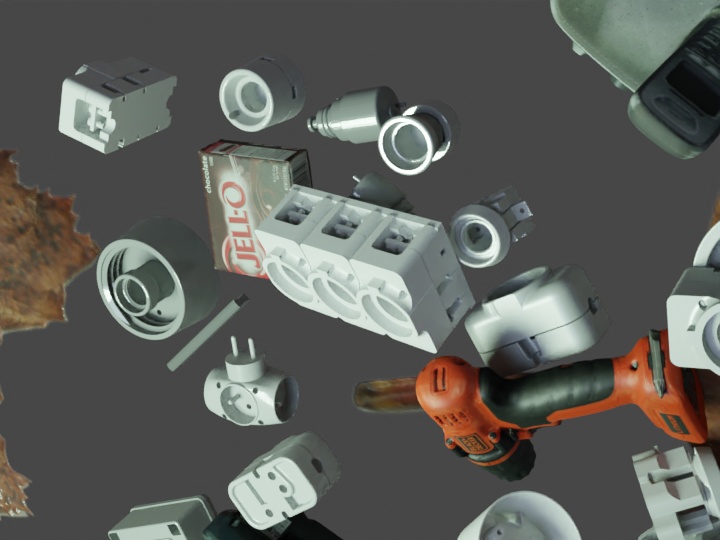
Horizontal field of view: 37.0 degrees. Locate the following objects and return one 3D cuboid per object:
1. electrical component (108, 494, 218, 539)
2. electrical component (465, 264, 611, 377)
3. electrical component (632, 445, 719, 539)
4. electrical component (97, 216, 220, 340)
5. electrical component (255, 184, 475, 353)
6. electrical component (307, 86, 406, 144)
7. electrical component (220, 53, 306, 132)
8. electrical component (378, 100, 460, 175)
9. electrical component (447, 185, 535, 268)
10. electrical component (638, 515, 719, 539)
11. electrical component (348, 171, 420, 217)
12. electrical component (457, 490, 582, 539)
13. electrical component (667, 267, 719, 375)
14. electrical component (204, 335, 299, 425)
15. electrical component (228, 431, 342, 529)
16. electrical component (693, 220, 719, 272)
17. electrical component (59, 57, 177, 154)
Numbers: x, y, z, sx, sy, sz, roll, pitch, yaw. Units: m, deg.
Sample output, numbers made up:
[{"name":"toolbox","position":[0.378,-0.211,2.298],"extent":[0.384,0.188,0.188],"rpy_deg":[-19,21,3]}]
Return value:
[{"name":"electrical component","position":[-0.188,0.295,1.112],"extent":[0.109,0.056,0.108],"rpy_deg":[-17,103,34]},{"name":"electrical component","position":[0.131,0.036,0.810],"extent":[0.095,0.054,0.059],"rpy_deg":[-24,99,35]},{"name":"electrical component","position":[0.241,0.164,0.797],"extent":[0.057,0.078,0.058],"rpy_deg":[-20,127,12]},{"name":"electrical component","position":[-0.189,0.012,0.978],"extent":[0.108,0.060,0.108],"rpy_deg":[13,118,25]},{"name":"electrical component","position":[0.000,0.000,0.822],"extent":[0.150,0.061,0.089],"rpy_deg":[17,148,39]},{"name":"electrical component","position":[-0.005,-0.117,0.825],"extent":[0.078,0.040,0.040],"rpy_deg":[-4,110,31]},{"name":"electrical component","position":[-0.078,-0.140,0.852],"extent":[0.055,0.047,0.055],"rpy_deg":[12,118,25]},{"name":"electrical component","position":[0.045,-0.099,0.796],"extent":[0.045,0.055,0.045],"rpy_deg":[12,117,25]},{"name":"electrical component","position":[0.095,-0.031,0.799],"extent":[0.066,0.055,0.048],"rpy_deg":[-24,99,35]},{"name":"electrical component","position":[0.283,0.218,0.785],"extent":[0.150,0.089,0.061],"rpy_deg":[-18,102,35]},{"name":"electrical component","position":[0.024,-0.043,0.843],"extent":[0.078,0.040,0.040],"rpy_deg":[38,125,9]},{"name":"electrical component","position":[0.129,0.238,0.881],"extent":[0.099,0.099,0.064],"rpy_deg":[47,132,3]},{"name":"electrical component","position":[0.241,0.033,0.667],"extent":[0.089,0.056,0.050],"rpy_deg":[3,113,29]},{"name":"electrical component","position":[-0.101,0.097,0.977],"extent":[0.077,0.044,0.079],"rpy_deg":[5,114,28]},{"name":"electrical component","position":[-0.067,0.191,0.992],"extent":[0.095,0.059,0.053],"rpy_deg":[-33,94,36]},{"name":"electrical component","position":[0.279,-0.003,0.703],"extent":[0.108,0.060,0.108],"rpy_deg":[12,118,25]},{"name":"electrical component","position":[-0.205,-0.140,0.898],"extent":[0.056,0.089,0.050],"rpy_deg":[26,122,17]}]
